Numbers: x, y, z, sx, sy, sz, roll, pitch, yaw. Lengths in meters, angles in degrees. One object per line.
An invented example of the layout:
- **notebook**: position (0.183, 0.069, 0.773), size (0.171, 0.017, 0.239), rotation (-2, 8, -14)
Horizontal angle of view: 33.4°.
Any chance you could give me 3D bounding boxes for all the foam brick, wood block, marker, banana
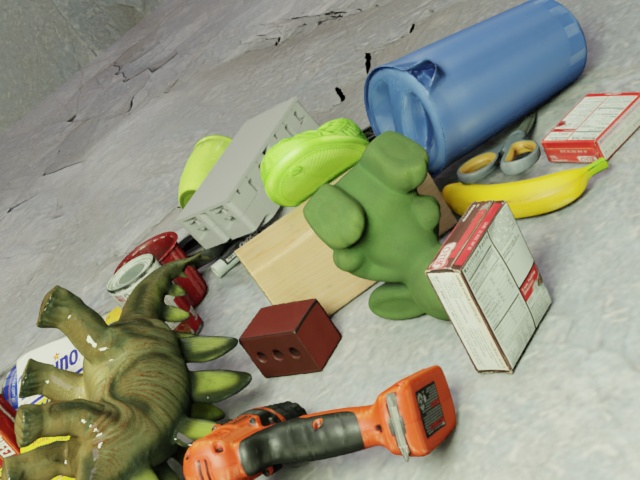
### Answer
- **foam brick**: position (-0.030, 0.096, 1.041), size (0.078, 0.053, 0.051), rotation (-13, 30, 40)
- **wood block**: position (0.026, -0.003, 1.116), size (0.206, 0.090, 0.090), rotation (-36, 22, -4)
- **marker**: position (-0.087, 0.003, 1.346), size (0.121, 0.020, 0.020), rotation (-41, 24, -18)
- **banana**: position (0.188, -0.044, 1.061), size (0.198, 0.037, 0.069), rotation (-6, 17, 45)

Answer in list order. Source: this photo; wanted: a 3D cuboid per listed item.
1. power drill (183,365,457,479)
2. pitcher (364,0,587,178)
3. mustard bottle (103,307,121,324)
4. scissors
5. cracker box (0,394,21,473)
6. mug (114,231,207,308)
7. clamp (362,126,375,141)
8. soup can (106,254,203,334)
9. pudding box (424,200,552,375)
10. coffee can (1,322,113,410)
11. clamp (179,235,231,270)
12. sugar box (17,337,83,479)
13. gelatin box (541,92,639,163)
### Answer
- **power drill**: position (0.008, 0.148, 0.838), size (0.188, 0.057, 0.184), rotation (-18, -2, 21)
- **pitcher**: position (0.176, -0.171, 1.193), size (0.242, 0.145, 0.149), rotation (-30, 18, -25)
- **mustard bottle**: position (-0.297, 0.152, 1.275), size (0.191, 0.058, 0.096), rotation (-32, 23, 3)
- **scissors**: position (0.192, -0.099, 1.139), size (0.096, 0.016, 0.201), rotation (-19, 15, 13)
- **cracker box**: position (-0.393, 0.246, 1.081), size (0.214, 0.164, 0.072), rotation (-32, 25, 5)
- **mug**: position (-0.200, 0.050, 1.319), size (0.117, 0.081, 0.093), rotation (-5, 36, 48)
- **clamp**: position (0.026, -0.113, 1.375), size (0.164, 0.036, 0.210), rotation (-27, 1, -41)
- **soup can**: position (-0.191, 0.075, 1.232), size (0.068, 0.102, 0.068), rotation (-28, 23, 13)
- **pudding box**: position (0.138, 0.038, 0.858), size (0.039, 0.113, 0.090), rotation (-4, 36, 44)
- **coffee can**: position (-0.255, 0.158, 1.150), size (0.140, 0.102, 0.102), rotation (-23, 25, 23)
- **clamp**: position (-0.130, -0.011, 1.407), size (0.120, 0.039, 0.171), rotation (-16, 28, 43)
- **sugar box**: position (-0.248, 0.185, 1.044), size (0.093, 0.048, 0.176), rotation (-24, 63, 23)
- **gelatin box**: position (0.279, -0.113, 1.080), size (0.089, 0.030, 0.073), rotation (-44, 26, -23)
